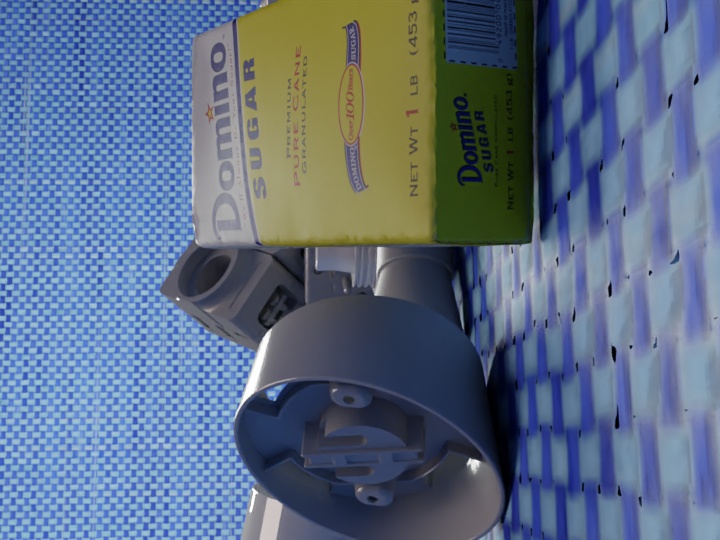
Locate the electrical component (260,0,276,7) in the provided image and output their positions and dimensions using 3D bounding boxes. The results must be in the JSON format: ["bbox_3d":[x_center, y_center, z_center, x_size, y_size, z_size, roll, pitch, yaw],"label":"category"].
[{"bbox_3d":[-0.029,-0.230,0.853,0.048,0.100,0.099,-65,-22,-68],"label":"electrical component"}]

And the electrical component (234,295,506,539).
[{"bbox_3d":[0.003,0.059,0.400,0.064,0.099,0.099,-85,-1,-48],"label":"electrical component"}]

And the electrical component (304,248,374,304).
[{"bbox_3d":[0.000,0.000,0.646,0.076,0.066,0.047,-102,12,-71],"label":"electrical component"}]

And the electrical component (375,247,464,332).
[{"bbox_3d":[0.024,0.006,0.478,0.044,0.044,0.065,96,178,-57],"label":"electrical component"}]

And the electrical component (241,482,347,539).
[{"bbox_3d":[-0.018,0.153,0.653,0.108,0.108,0.060,153,123,-86],"label":"electrical component"}]

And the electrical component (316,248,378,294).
[{"bbox_3d":[0.009,-0.008,0.543,0.043,0.062,0.043,180,90,-86],"label":"electrical component"}]

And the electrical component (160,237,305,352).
[{"bbox_3d":[-0.057,-0.026,0.722,0.062,0.089,0.150,45,-109,-39],"label":"electrical component"}]
